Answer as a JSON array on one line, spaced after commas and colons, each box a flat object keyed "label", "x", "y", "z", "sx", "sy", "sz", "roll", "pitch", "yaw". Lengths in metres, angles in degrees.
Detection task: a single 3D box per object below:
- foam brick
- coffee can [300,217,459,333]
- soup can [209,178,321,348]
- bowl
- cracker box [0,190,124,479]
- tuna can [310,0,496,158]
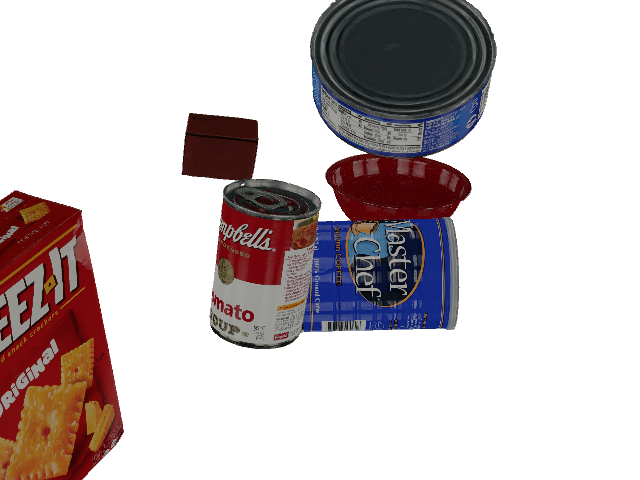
[{"label": "foam brick", "x": -0.108, "y": -0.101, "z": 1.152, "sx": 0.078, "sy": 0.051, "sz": 0.053, "roll": 6, "pitch": 31, "yaw": -5}, {"label": "coffee can", "x": 0.050, "y": 0.031, "z": 0.969, "sx": 0.140, "sy": 0.103, "sz": 0.103, "roll": -1, "pitch": 0, "yaw": 0}, {"label": "soup can", "x": -0.040, "y": 0.016, "z": 0.747, "sx": 0.068, "sy": 0.102, "sz": 0.068, "roll": 8, "pitch": 23, "yaw": -3}, {"label": "bowl", "x": 0.084, "y": -0.044, "z": 1.189, "sx": 0.162, "sy": 0.055, "sz": 0.162, "roll": 3, "pitch": 25, "yaw": -2}, {"label": "cracker box", "x": -0.220, "y": 0.099, "z": 0.744, "sx": 0.072, "sy": 0.214, "sz": 0.164, "roll": 14, "pitch": 37, "yaw": 24}, {"label": "tuna can", "x": 0.038, "y": -0.081, "z": 0.504, "sx": 0.086, "sy": 0.086, "sz": 0.034, "roll": 0, "pitch": -34, "yaw": 1}]
